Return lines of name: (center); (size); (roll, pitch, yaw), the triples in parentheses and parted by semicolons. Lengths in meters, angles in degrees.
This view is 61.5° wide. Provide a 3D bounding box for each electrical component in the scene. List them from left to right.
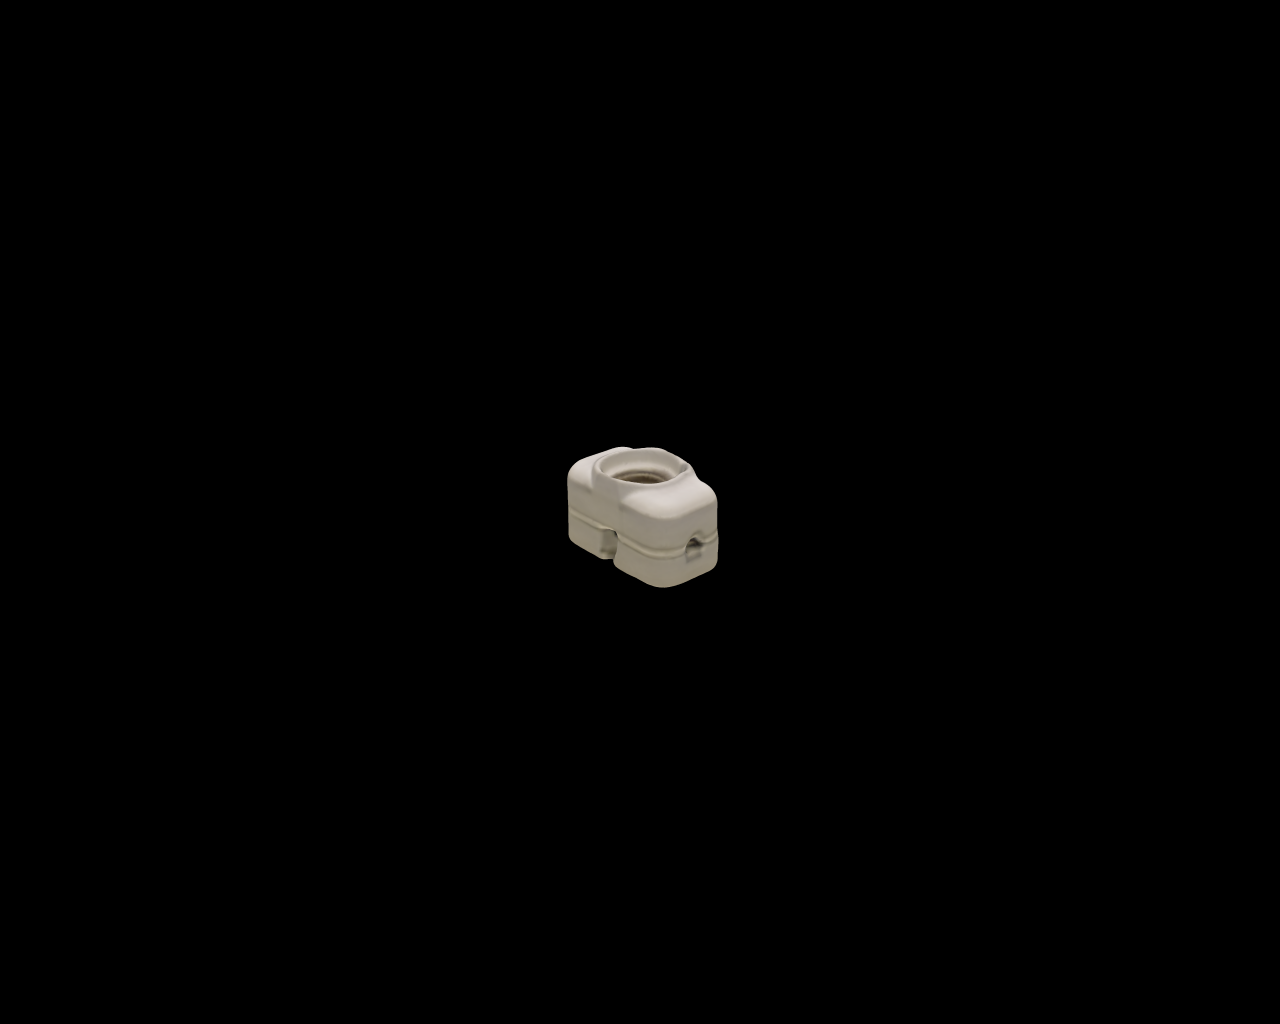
electrical component: (0.001, -0.003, 0.650); (0.054, 0.059, 0.095); (-21, 33, -36)
